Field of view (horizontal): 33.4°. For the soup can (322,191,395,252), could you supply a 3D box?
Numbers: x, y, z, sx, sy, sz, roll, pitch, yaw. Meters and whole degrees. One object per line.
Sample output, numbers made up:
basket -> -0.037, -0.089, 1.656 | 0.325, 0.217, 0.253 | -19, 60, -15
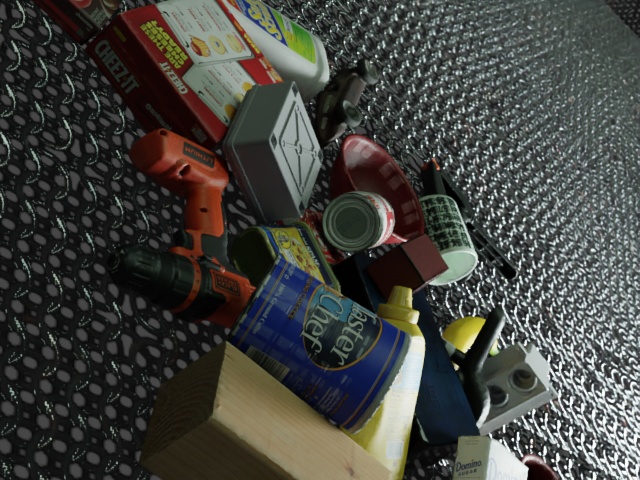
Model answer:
soup can -> 0.044, -0.022, 1.220 | 0.068, 0.068, 0.102 | 58, 12, 4

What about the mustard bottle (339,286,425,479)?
mustard bottle -> 0.063, 0.140, 1.046 | 0.096, 0.058, 0.191 | 17, 83, -54

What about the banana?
banana -> 0.189, 0.134, 1.368 | 0.197, 0.037, 0.070 | -5, 64, -58

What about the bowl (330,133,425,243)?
bowl -> 0.062, -0.054, 1.354 | 0.162, 0.055, 0.162 | 37, 33, -30

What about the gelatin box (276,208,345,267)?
gelatin box -> -0.008, 0.001, 1.199 | 0.073, 0.030, 0.089 | 64, 17, 17

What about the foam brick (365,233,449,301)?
foam brick -> 0.097, 0.031, 1.170 | 0.051, 0.053, 0.078 | 56, 27, 7

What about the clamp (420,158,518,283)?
clamp -> 0.200, -0.024, 1.551 | 0.164, 0.036, 0.210 | -9, 65, -59

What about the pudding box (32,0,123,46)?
pudding box -> -0.254, -0.266, 1.115 | 0.090, 0.039, 0.113 | 44, 31, -20

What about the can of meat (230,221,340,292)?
can of meat -> -0.038, 0.032, 1.112 | 0.083, 0.058, 0.102 | -4, 62, -55

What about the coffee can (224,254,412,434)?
coffee can -> -0.004, 0.092, 0.944 | 0.140, 0.103, 0.102 | 32, 32, -2

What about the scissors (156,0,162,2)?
scissors -> -0.175, -0.312, 1.210 | 0.096, 0.016, 0.202 | -10, 38, -28

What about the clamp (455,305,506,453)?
clamp -> 0.148, 0.155, 1.231 | 0.039, 0.120, 0.171 | 14, 83, -51

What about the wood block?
wood block -> -0.041, 0.192, 0.905 | 0.206, 0.090, 0.090 | 42, 30, -23

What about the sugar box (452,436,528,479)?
sugar box -> 0.167, 0.298, 1.088 | 0.093, 0.048, 0.176 | 42, 52, -41

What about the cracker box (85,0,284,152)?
cracker box -> -0.137, -0.181, 1.172 | 0.164, 0.072, 0.213 | 53, 30, -3

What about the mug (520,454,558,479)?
mug -> 0.227, 0.308, 1.196 | 0.117, 0.082, 0.093 | 53, 29, -3

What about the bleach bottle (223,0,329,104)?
bleach bottle -> -0.101, -0.269, 1.329 | 0.250, 0.068, 0.102 | 28, 38, -37

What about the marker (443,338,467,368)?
marker -> 0.132, 0.117, 1.283 | 0.121, 0.020, 0.020 | 35, 31, -1

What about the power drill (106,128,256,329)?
power drill -> -0.134, -0.012, 1.013 | 0.184, 0.057, 0.187 | 28, 42, -47
